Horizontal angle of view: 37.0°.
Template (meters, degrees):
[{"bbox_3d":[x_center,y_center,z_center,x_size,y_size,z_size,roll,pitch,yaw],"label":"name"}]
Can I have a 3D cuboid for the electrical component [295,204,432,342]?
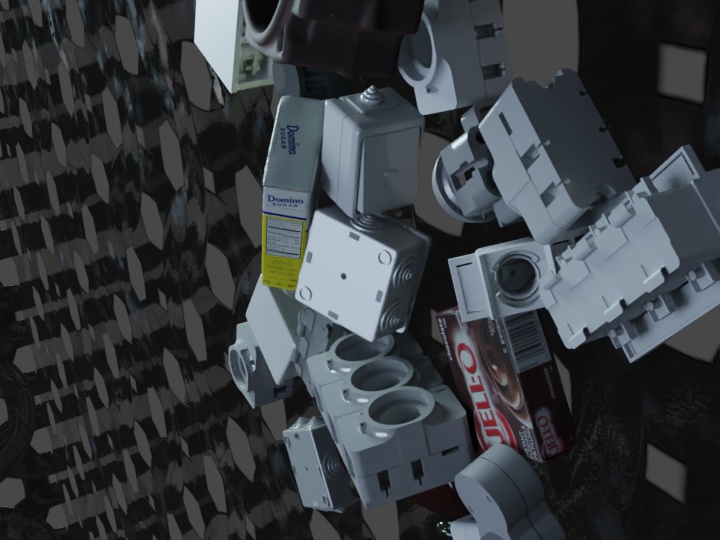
[{"bbox_3d":[0.000,0.000,0.868,0.100,0.048,0.099,28,118,27],"label":"electrical component"}]

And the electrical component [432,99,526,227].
[{"bbox_3d":[0.083,-0.064,0.710,0.057,0.058,0.078,-35,73,60],"label":"electrical component"}]

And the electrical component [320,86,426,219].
[{"bbox_3d":[0.011,-0.095,0.831,0.061,0.062,0.096,48,144,43],"label":"electrical component"}]

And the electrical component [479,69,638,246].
[{"bbox_3d":[0.117,-0.066,0.650,0.089,0.050,0.055,66,153,17],"label":"electrical component"}]

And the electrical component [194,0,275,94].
[{"bbox_3d":[-0.101,-0.250,0.969,0.089,0.062,0.150,54,148,36],"label":"electrical component"}]

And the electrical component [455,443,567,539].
[{"bbox_3d":[0.102,0.198,0.755,0.052,0.074,0.138,7,127,61],"label":"electrical component"}]

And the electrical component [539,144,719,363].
[{"bbox_3d":[0.155,-0.002,0.594,0.078,0.063,0.121,66,153,17],"label":"electrical component"}]

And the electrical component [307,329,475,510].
[{"bbox_3d":[0.021,0.108,0.847,0.150,0.089,0.061,-125,20,-62],"label":"electrical component"}]

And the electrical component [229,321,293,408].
[{"bbox_3d":[-0.109,0.102,1.186,0.050,0.056,0.089,48,144,43],"label":"electrical component"}]

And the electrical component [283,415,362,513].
[{"bbox_3d":[-0.035,0.196,1.098,0.100,0.048,0.099,-22,84,64],"label":"electrical component"}]

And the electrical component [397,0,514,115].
[{"bbox_3d":[0.059,-0.152,0.711,0.050,0.056,0.089,4,107,63],"label":"electrical component"}]

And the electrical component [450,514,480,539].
[{"bbox_3d":[0.110,0.230,0.826,0.056,0.050,0.089,-22,84,64],"label":"electrical component"}]

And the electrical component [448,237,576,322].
[{"bbox_3d":[0.100,0.003,0.696,0.064,0.081,0.042,-74,-28,-85],"label":"electrical component"}]

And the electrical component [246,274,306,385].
[{"bbox_3d":[-0.071,0.055,1.092,0.099,0.048,0.099,63,152,22],"label":"electrical component"}]

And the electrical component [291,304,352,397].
[{"bbox_3d":[-0.019,0.060,0.974,0.078,0.063,0.121,57,149,32],"label":"electrical component"}]
